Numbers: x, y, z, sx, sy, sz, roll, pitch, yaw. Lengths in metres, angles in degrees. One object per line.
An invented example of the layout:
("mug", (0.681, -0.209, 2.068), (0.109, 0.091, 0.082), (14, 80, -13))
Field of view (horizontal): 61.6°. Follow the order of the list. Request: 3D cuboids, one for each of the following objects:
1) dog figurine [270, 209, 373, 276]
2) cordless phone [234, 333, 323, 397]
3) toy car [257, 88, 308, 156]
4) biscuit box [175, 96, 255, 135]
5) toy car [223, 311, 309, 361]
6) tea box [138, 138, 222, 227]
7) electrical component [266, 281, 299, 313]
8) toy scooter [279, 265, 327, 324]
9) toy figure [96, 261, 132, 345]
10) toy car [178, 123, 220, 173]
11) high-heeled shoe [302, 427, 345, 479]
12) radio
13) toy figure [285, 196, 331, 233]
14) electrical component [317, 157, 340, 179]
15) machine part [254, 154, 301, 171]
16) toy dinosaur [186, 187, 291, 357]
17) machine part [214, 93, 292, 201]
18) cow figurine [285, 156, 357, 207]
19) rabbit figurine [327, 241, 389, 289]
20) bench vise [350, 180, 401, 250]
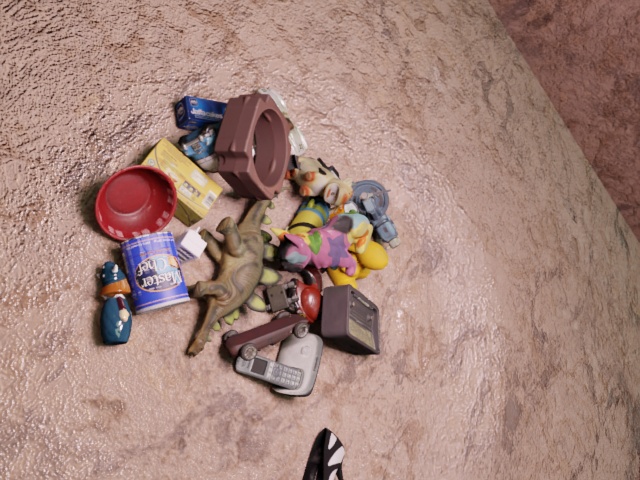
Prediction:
("dog figurine", (-0.003, -0.004, 1.240), (0.219, 0.109, 0.191), (22, 92, -36))
("cordless phone", (-0.093, 0.263, 1.207), (0.184, 0.088, 0.146), (23, 60, -14))
("toy car", (-0.104, -0.306, 1.405), (0.073, 0.056, 0.201), (-38, 102, -43))
("biscuit box", (-0.240, -0.287, 1.271), (0.202, 0.059, 0.063), (-1, 76, -42))
("toy car", (-0.115, 0.209, 1.175), (0.202, 0.089, 0.053), (-16, 110, -37))
("tea box", (-0.306, -0.121, 1.145), (0.169, 0.068, 0.098), (43, 49, -21))
("electrical component", (-0.098, 0.132, 1.244), (0.021, 0.094, 0.063), (63, 8, -76))
("toy scooter", (-0.045, 0.105, 1.300), (0.135, 0.075, 0.184), (22, 59, -36))
("toy figure", (-0.382, 0.116, 0.997), (0.057, 0.064, 0.154), (66, 15, -72))
("toy car", (-0.235, -0.201, 1.188), (0.102, 0.109, 0.162), (65, 16, -11))
("high-heeled shoe", (-0.028, 0.519, 1.169), (0.248, 0.086, 0.145), (-13, 80, -48))
("radio", (0.081, 0.199, 1.327), (0.229, 0.073, 0.131), (44, 44, -57))
("toy figure", (-0.027, -0.045, 1.359), (0.082, 0.089, 0.180), (44, 53, -13))
("electrical component", (0.016, -0.165, 1.470), (0.119, 0.048, 0.075), (44, 50, -22))
("machine part", (-0.116, -0.185, 1.316), (0.039, 0.139, 0.084), (79, 10, -65))
("toy dinosaur", (-0.176, 0.040, 1.190), (0.198, 0.105, 0.471), (40, 58, -37))
("machine part", (-0.145, -0.203, 1.187), (0.201, 0.087, 0.201), (53, 46, -62))
("cow figurine", (0.006, -0.144, 1.359), (0.127, 0.085, 0.195), (-2, 32, -36))
("rabbit figurine", (0.103, 0.041, 1.391), (0.122, 0.173, 0.162), (-27, 98, -41))
("bench vise", (0.145, -0.076, 1.473), (0.240, 0.129, 0.223), (37, 33, -76))
